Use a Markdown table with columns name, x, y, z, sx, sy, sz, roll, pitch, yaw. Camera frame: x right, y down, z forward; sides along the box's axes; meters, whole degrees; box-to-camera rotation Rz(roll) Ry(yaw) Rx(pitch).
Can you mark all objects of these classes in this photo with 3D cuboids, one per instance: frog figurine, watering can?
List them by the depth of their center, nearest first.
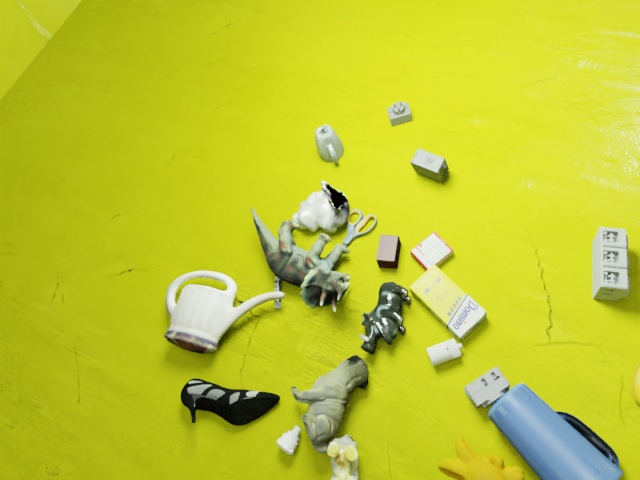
| name | x | y | z | sx | sy | sz | roll | pitch | yaw |
| --- | --- | --- | --- | --- | --- | --- | --- | --- | --- |
| watering can | -0.280 | 0.198 | 1.391 | 0.348 | 0.102 | 0.228 | 8 | 67 | 20 |
| frog figurine | 0.004 | -0.074 | 1.471 | 0.157 | 0.123 | 0.139 | -48 | 65 | 31 |
